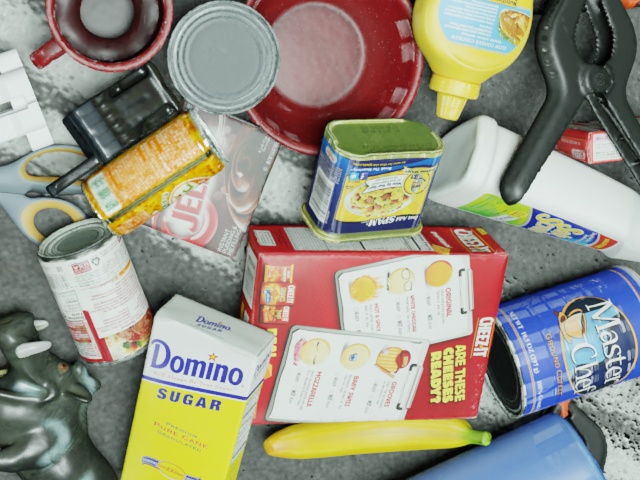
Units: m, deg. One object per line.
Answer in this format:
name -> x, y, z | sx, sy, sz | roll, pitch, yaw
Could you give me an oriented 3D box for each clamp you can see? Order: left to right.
clamp -> 0.232, 0.233, 1.022 | 0.120, 0.039, 0.171 | -22, 99, -13
clamp -> 0.227, -0.124, 0.877 | 0.164, 0.036, 0.210 | 7, 87, -24

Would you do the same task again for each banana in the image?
banana -> 0.048, 0.172, 0.951 | 0.197, 0.069, 0.037 | -4, 79, -3

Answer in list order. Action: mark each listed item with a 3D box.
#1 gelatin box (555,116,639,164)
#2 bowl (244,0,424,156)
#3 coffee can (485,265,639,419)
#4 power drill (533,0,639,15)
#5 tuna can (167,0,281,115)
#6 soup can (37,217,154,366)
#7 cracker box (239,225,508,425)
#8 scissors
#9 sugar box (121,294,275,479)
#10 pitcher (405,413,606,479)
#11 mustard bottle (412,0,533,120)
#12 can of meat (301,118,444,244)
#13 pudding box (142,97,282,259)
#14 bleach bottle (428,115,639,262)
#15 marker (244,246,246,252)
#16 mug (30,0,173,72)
gelatin box -> 0.261, -0.088, 0.947 | 0.089, 0.073, 0.030 | -8, 103, -12
bowl -> 0.002, -0.152, 0.880 | 0.162, 0.055, 0.162 | -3, 102, -13
coffee can -> 0.222, 0.090, 0.957 | 0.140, 0.103, 0.103 | -16, 104, -10
power drill -> 0.183, -0.249, 0.906 | 0.187, 0.057, 0.184 | -14, 108, -8
tuna can -> -0.072, -0.140, 0.819 | 0.086, 0.034, 0.086 | 0, 101, 0
soup can -> -0.178, 0.041, 0.860 | 0.068, 0.068, 0.102 | -21, 115, -9
cracker box -> 0.038, 0.071, 0.913 | 0.213, 0.072, 0.164 | 0, 115, -15
scissors -> -0.272, -0.032, 0.858 | 0.201, 0.016, 0.096 | -7, 102, -12
sugar box -> -0.103, 0.141, 0.874 | 0.093, 0.048, 0.176 | 21, 119, 12
pitcher -> 0.135, 0.261, 0.936 | 0.243, 0.145, 0.149 | -28, 103, -2
mustard bottle -> 0.125, -0.190, 0.847 | 0.096, 0.058, 0.192 | 8, 104, -22
can of meat -> 0.043, -0.049, 0.861 | 0.101, 0.057, 0.084 | -5, 130, -25
pudding box -> -0.094, -0.052, 0.886 | 0.090, 0.039, 0.113 | 21, 95, -16
bleach bottle -> 0.224, -0.031, 0.934 | 0.250, 0.103, 0.068 | 18, 76, -16
marker -> -0.006, 0.001, 0.928 | 0.121, 0.020, 0.020 | -9, 103, -12
mug -> -0.173, -0.170, 0.821 | 0.117, 0.081, 0.093 | -40, 107, -4
